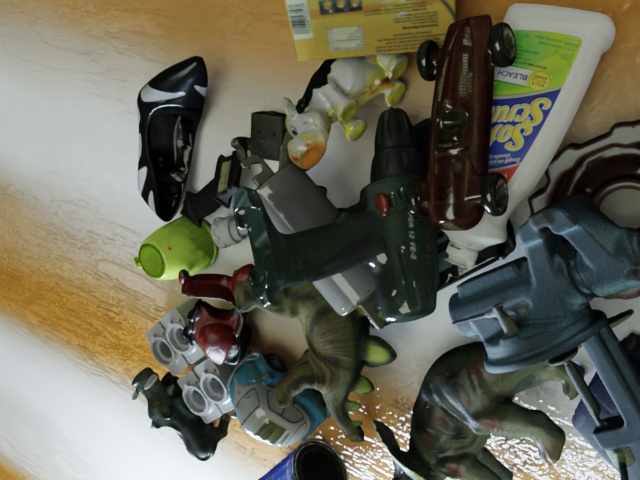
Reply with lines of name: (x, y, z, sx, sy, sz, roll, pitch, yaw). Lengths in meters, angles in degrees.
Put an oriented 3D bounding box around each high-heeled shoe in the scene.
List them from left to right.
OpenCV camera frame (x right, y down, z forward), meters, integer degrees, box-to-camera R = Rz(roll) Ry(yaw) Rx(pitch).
high-heeled shoe: (-0.205, -0.132, 0.757, 0.249, 0.086, 0.145, -37, 67, 51)

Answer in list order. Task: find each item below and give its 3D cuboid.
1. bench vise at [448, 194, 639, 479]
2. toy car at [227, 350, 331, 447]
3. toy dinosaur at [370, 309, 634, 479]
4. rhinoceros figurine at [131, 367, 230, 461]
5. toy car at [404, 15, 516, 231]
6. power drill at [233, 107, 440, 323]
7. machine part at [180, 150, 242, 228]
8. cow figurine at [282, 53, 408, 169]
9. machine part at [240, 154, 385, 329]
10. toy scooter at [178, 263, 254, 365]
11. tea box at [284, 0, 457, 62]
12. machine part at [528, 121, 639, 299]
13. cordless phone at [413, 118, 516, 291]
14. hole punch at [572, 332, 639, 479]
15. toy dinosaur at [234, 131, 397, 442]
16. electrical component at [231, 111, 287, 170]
bench vise: (0.239, 0.087, 0.486, 0.224, 0.129, 0.240, -31, 82, 35)
toy car: (-0.069, 0.250, 0.795, 0.161, 0.103, 0.109, 38, 116, -5)
toy dinosaur: (0.178, 0.206, 0.646, 0.192, 0.131, 0.404, 25, 109, 11)
rhinoceros figurine: (-0.245, 0.295, 0.927, 0.073, 0.112, 0.190, -37, 95, 36)
toy car: (0.127, -0.109, 0.494, 0.089, 0.053, 0.202, 3, 87, 42)
power drill: (0.021, -0.024, 0.541, 0.086, 0.207, 0.232, -32, 68, 61)
machine part: (-0.153, -0.070, 0.775, 0.139, 0.039, 0.084, -33, 50, 41)
cow figurine: (0.012, -0.158, 0.600, 0.098, 0.167, 0.068, 42, 166, 25)
machine part: (-0.001, -0.002, 0.606, 0.243, 0.079, 0.079, 50, 124, 3)
toy scooter: (-0.158, 0.105, 0.812, 0.135, 0.075, 0.183, 18, 115, -12)
tea box: (0.053, -0.246, 0.548, 0.170, 0.068, 0.098, 1, 136, 13)
machine part: (0.302, -0.031, 0.530, 0.180, 0.056, 0.179, 9, 110, 27)
cordless phone: (0.122, -0.035, 0.621, 0.146, 0.088, 0.184, -32, 79, 25)
hole punch: (0.340, 0.189, 0.568, 0.116, 0.092, 0.142, 27, 122, 24)
toy dinosaur: (0.000, 0.066, 0.702, 0.199, 0.105, 0.470, -15, 104, 16)
electrical component: (-0.067, -0.130, 0.713, 0.102, 0.045, 0.078, 19, 117, 23)
